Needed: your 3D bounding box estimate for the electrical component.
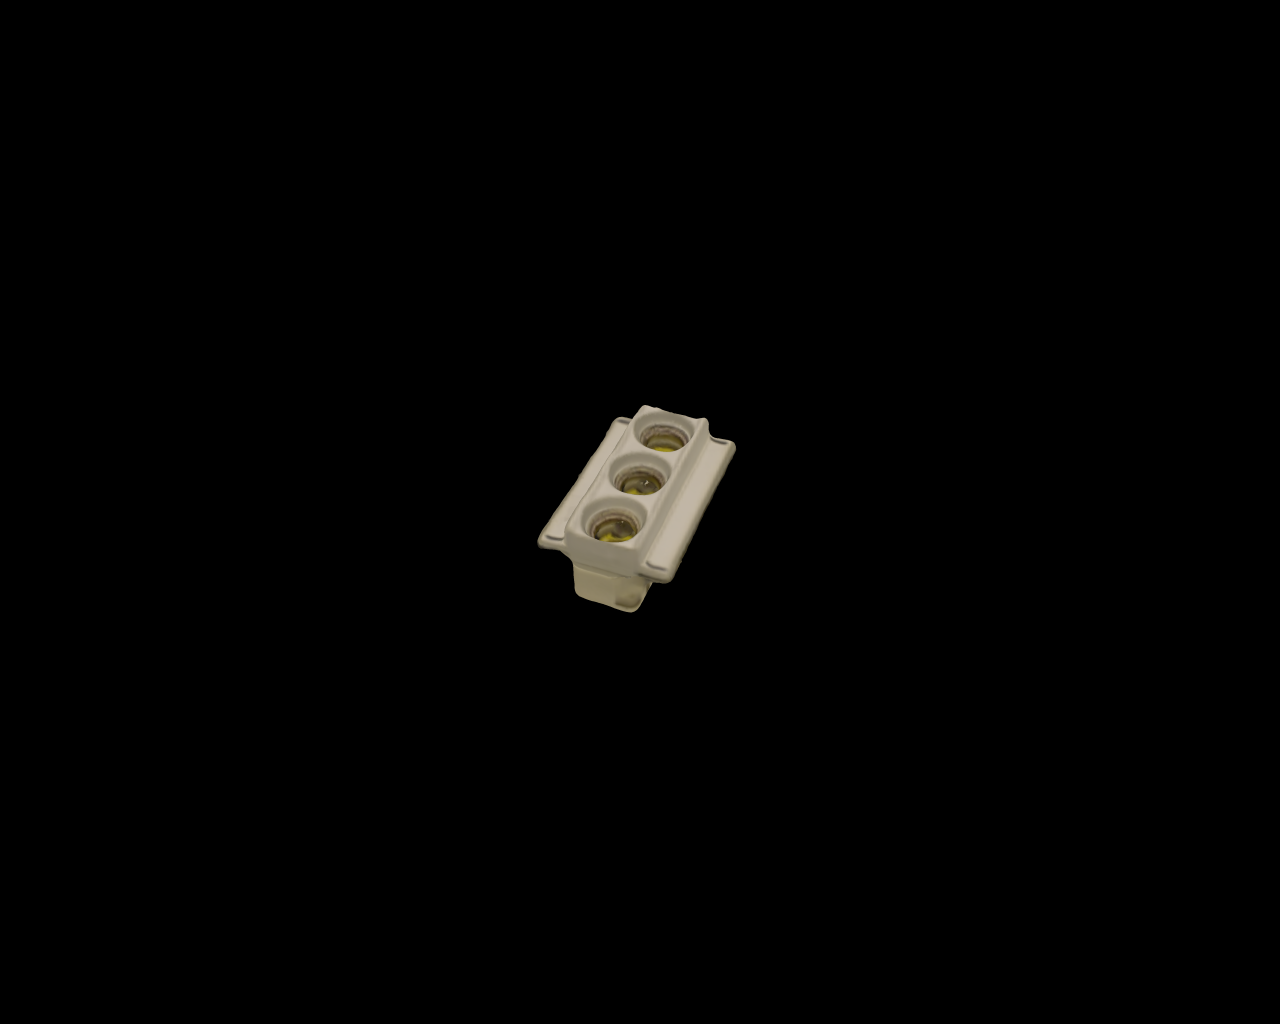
[{"bbox_3d":[0.001,-0.003,0.650,0.079,0.063,0.121,15,47,15],"label":"electrical component"}]
